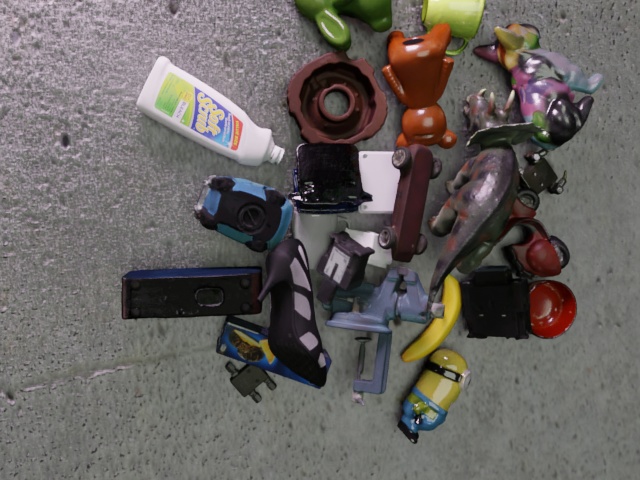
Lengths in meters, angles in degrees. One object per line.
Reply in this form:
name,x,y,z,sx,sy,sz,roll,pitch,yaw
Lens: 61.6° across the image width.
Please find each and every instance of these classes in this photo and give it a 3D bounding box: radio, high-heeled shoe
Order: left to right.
radio,-0.209,0.086,0.898,0.230,0.131,0.073,-3,93,-9
high-heeled shoe,-0.029,0.122,0.917,0.145,0.086,0.248,-56,129,-42

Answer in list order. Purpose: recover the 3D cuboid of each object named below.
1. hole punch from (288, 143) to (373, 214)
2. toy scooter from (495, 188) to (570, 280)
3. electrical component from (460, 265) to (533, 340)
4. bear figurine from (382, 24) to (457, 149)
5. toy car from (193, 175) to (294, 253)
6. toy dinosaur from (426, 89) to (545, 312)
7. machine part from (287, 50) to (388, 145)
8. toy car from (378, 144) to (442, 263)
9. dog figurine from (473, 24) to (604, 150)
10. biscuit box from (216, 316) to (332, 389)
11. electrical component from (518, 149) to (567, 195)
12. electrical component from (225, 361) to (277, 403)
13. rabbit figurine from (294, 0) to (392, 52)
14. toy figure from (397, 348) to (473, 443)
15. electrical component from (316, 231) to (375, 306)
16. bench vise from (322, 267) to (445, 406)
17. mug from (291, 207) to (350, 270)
hole punch,0.010,-0.095,0.921,0.142,0.092,0.116,1,70,-11
toy scooter,0.377,0.004,1.013,0.135,0.075,0.183,-30,94,-6
electrical component,0.324,0.114,0.992,0.115,0.058,0.134,-7,95,33
bear figurine,0.183,-0.262,0.953,0.120,0.132,0.195,-5,126,19
toy car,-0.134,-0.050,0.914,0.161,0.103,0.109,18,95,-20
toy dinosaur,0.275,-0.077,0.904,0.131,0.192,0.405,19,60,2
machine part,0.028,-0.240,0.951,0.179,0.056,0.179,0,94,-8
toy car,0.151,-0.063,0.922,0.089,0.053,0.202,8,93,-36
dog figurine,0.378,-0.289,0.974,0.219,0.108,0.191,31,75,-5
biscuit box,-0.082,0.199,0.960,0.203,0.063,0.059,21,91,-9
electrical component,0.421,-0.126,1.025,0.078,0.045,0.102,-33,98,-7
electrical component,-0.127,0.249,0.977,0.063,0.021,0.094,-41,98,-4
rabbit figurine,0.039,-0.410,0.930,0.170,0.121,0.159,-1,101,9
toy figure,0.210,0.288,1.004,0.089,0.082,0.180,40,90,-12
electrical component,0.037,0.053,0.915,0.075,0.048,0.119,31,117,31
bench vise,0.103,0.166,0.942,0.224,0.129,0.240,7,83,7
mug,-0.002,-0.003,0.957,0.109,0.081,0.107,0,105,-22
